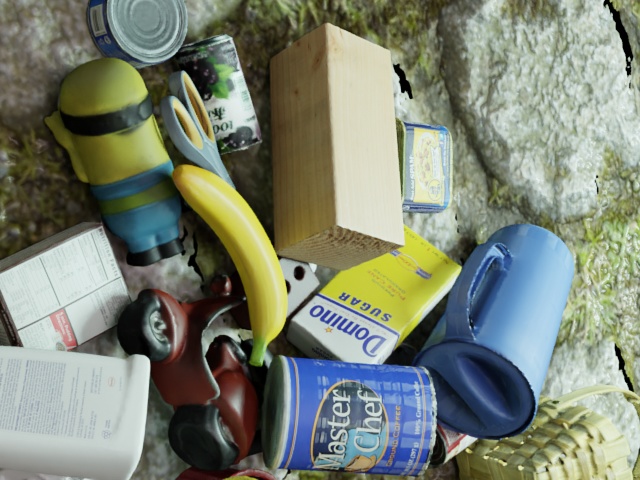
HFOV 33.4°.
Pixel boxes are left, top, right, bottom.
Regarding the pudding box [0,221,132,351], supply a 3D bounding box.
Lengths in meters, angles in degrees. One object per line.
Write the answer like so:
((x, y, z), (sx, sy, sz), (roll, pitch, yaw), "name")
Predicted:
((-0.219, 0.046, 0.892), (0.113, 0.039, 0.090), (-30, 109, -38), "pudding box")

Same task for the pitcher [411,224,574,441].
((0.194, 0.080, 1.148), (0.145, 0.149, 0.242), (34, 44, 0), "pitcher")

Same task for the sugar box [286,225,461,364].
((0.056, 0.063, 1.088), (0.093, 0.048, 0.176), (36, 55, 15), "sugar box")

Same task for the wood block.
((0.013, -0.086, 1.018), (0.090, 0.090, 0.206), (15, 63, -39), "wood block")

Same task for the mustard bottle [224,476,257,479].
((-0.005, 0.266, 0.922), (0.191, 0.096, 0.058), (36, 67, -34), "mustard bottle")

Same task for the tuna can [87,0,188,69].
((-0.160, -0.196, 0.945), (0.085, 0.034, 0.086), (0, 90, -40), "tuna can")

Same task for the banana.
((-0.068, 0.011, 0.924), (0.198, 0.037, 0.069), (68, 29, -22), "banana")

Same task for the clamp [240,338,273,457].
((-0.033, 0.185, 1.047), (0.171, 0.039, 0.120), (35, 74, -27), "clamp")

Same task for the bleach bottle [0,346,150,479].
((-0.260, 0.118, 0.809), (0.250, 0.068, 0.102), (12, 50, -17), "bleach bottle")

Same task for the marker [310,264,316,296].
((-0.007, 0.001, 1.082), (0.020, 0.020, 0.121), (21, 77, -38), "marker")

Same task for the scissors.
((-0.093, -0.052, 0.935), (0.096, 0.016, 0.202), (-42, 111, -73), "scissors")

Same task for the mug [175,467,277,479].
((-0.087, 0.261, 0.972), (0.093, 0.082, 0.117), (-16, 100, -39), "mug")

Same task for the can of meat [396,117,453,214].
((0.097, -0.078, 1.145), (0.083, 0.058, 0.102), (1, 90, -42), "can of meat")

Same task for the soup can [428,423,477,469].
((0.144, 0.198, 1.175), (0.102, 0.069, 0.068), (-27, 107, -37), "soup can")

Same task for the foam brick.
((-0.049, 0.045, 1.025), (0.078, 0.051, 0.053), (-45, 117, -31), "foam brick")

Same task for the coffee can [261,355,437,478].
((0.024, 0.162, 0.976), (0.140, 0.103, 0.103), (6, 85, -12), "coffee can")
